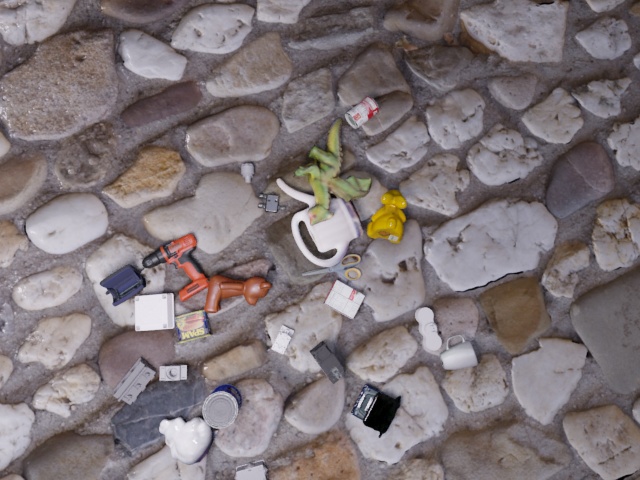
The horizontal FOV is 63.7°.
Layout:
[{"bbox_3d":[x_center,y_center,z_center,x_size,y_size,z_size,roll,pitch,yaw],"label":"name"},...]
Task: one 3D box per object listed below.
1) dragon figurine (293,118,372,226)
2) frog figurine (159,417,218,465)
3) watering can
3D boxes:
[{"bbox_3d":[0.058,-0.219,1.685,0.243,0.120,0.417,33,63,2],"label":"dragon figurine"},{"bbox_3d":[-0.401,0.583,1.533,0.159,0.124,0.136,36,100,-10],"label":"frog figurine"},{"bbox_3d":[0.005,-0.085,1.689,0.225,0.102,0.352,-22,73,-8],"label":"watering can"}]
